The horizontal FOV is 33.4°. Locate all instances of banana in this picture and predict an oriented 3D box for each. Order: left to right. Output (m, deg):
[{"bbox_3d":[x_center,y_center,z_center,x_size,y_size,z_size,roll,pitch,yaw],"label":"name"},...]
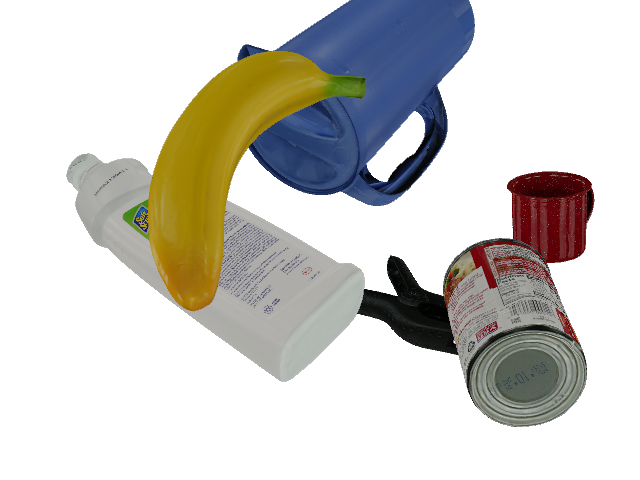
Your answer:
[{"bbox_3d":[-0.042,-0.045,0.529,0.070,0.037,0.197,18,46,16],"label":"banana"}]

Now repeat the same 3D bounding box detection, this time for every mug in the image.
[{"bbox_3d":[0.269,-0.029,1.218,0.117,0.081,0.093,-21,26,-34],"label":"mug"}]

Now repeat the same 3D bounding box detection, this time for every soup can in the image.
[{"bbox_3d":[0.112,0.051,0.624,0.068,0.068,0.102,0,28,-1],"label":"soup can"}]

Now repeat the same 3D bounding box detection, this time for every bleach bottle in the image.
[{"bbox_3d":[-0.094,0.001,0.825,0.251,0.068,0.102,34,55,22],"label":"bleach bottle"}]

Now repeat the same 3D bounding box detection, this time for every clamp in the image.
[{"bbox_3d":[0.093,0.063,1.071,0.172,0.039,0.120,26,39,31],"label":"clamp"}]

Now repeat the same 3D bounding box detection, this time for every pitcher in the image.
[{"bbox_3d":[0.049,-0.150,0.982,0.145,0.149,0.242,16,44,33],"label":"pitcher"}]
